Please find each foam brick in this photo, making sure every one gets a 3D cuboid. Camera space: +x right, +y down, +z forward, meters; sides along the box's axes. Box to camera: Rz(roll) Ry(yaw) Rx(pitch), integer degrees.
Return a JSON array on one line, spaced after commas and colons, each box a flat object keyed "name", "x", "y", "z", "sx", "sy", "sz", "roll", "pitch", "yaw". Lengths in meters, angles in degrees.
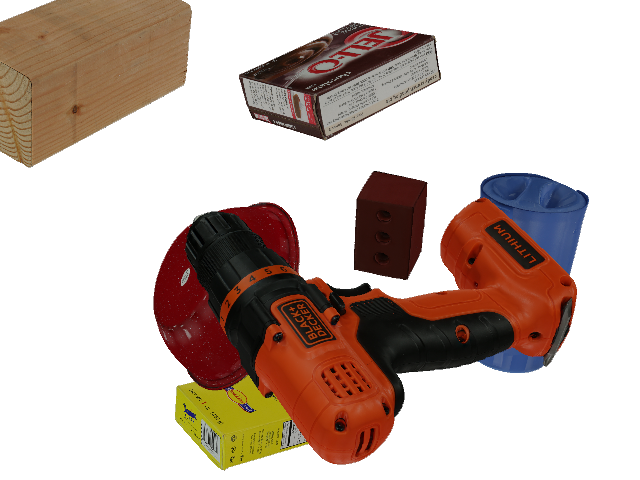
[{"name": "foam brick", "x": 0.063, "y": -0.014, "z": 0.962, "sx": 0.053, "sy": 0.078, "sz": 0.051, "roll": 11, "pitch": 33, "yaw": 17}]

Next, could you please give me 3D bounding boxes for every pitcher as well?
[{"name": "pitcher", "x": 0.248, "y": 0.046, "z": 1.361, "sx": 0.149, "sy": 0.243, "sz": 0.145, "roll": 5, "pitch": 24, "yaw": 1}]

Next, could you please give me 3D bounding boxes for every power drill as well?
[{"name": "power drill", "x": 0.034, "y": 0.031, "z": 0.607, "sx": 0.187, "sy": 0.057, "sz": 0.185, "roll": -15, "pitch": 46, "yaw": -26}]

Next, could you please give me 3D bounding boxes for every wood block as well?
[{"name": "wood block", "x": -0.218, "y": -0.160, "z": 0.968, "sx": 0.090, "sy": 0.091, "sz": 0.205, "roll": 28, "pitch": 40, "yaw": 21}]

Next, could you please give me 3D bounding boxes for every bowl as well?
[{"name": "bowl", "x": -0.087, "y": 0.036, "z": 0.858, "sx": 0.055, "sy": 0.162, "sz": 0.162, "roll": 23, "pitch": -13, "yaw": -33}]

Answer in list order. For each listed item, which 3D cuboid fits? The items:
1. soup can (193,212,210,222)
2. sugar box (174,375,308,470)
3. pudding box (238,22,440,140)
[{"name": "soup can", "x": -0.106, "y": 0.026, "z": 1.167, "sx": 0.068, "sy": 0.102, "sz": 0.068, "roll": 1, "pitch": 17, "yaw": 0}, {"name": "sugar box", "x": -0.039, "y": 0.156, "z": 1.014, "sx": 0.175, "sy": 0.048, "sz": 0.093, "roll": -13, "pitch": 31, "yaw": -32}, {"name": "pudding box", "x": 0.014, "y": -0.115, "z": 0.751, "sx": 0.113, "sy": 0.039, "sz": 0.090, "roll": -32, "pitch": 32, "yaw": -27}]
